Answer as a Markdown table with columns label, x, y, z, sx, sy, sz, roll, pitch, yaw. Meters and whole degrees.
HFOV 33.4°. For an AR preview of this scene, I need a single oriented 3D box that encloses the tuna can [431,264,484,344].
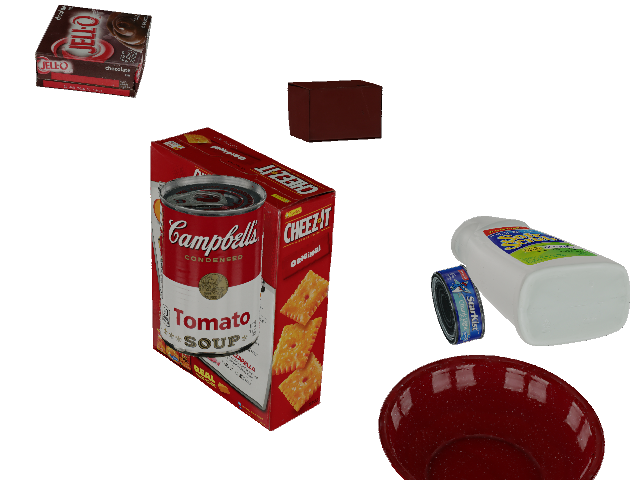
| label | x | y | z | sx | sy | sz | roll | pitch | yaw |
| --- | --- | --- | --- | --- | --- | --- | --- | --- | --- |
| tuna can | 0.152 | 0.072 | 1.190 | 0.033 | 0.086 | 0.086 | -14 | 2 | -8 |

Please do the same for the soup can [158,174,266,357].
| label | x | y | z | sx | sy | sz | roll | pitch | yaw |
| --- | --- | --- | --- | --- | --- | --- | --- | --- | --- |
| soup can | -0.071 | 0.016 | 0.692 | 0.068 | 0.102 | 0.068 | 3 | 22 | -1 |

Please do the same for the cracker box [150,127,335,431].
| label | x | y | z | sx | sy | sz | roll | pitch | yaw |
| --- | --- | --- | --- | --- | --- | --- | --- | --- | --- |
| cracker box | -0.070 | 0.030 | 0.916 | 0.164 | 0.214 | 0.071 | 28 | 36 | 37 |

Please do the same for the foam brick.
| label | x | y | z | sx | sy | sz | roll | pitch | yaw |
| --- | --- | --- | --- | --- | --- | --- | --- | --- | --- |
| foam brick | 0.014 | -0.123 | 1.013 | 0.078 | 0.051 | 0.053 | -5 | 16 | -22 |

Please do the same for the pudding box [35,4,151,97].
| label | x | y | z | sx | sy | sz | roll | pitch | yaw |
| --- | --- | --- | --- | --- | --- | --- | --- | --- | --- |
| pudding box | -0.206 | -0.175 | 0.979 | 0.090 | 0.039 | 0.113 | 7 | 32 | -6 |

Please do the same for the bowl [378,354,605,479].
| label | x | y | z | sx | sy | sz | roll | pitch | yaw |
| --- | --- | --- | --- | --- | --- | --- | --- | --- | --- |
| bowl | 0.123 | 0.156 | 0.784 | 0.162 | 0.055 | 0.162 | -1 | 35 | 0 |

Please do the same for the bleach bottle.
| label | x | y | z | sx | sy | sz | roll | pitch | yaw |
| --- | --- | --- | --- | --- | --- | --- | --- | --- | --- |
| bleach bottle | 0.174 | 0.022 | 0.964 | 0.102 | 0.068 | 0.251 | -6 | 15 | -13 |
